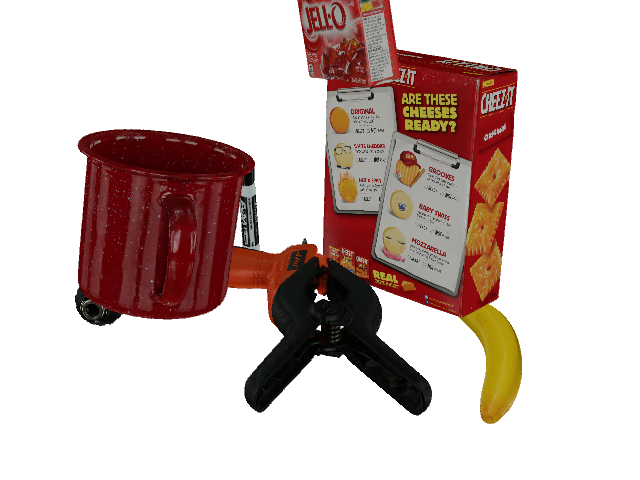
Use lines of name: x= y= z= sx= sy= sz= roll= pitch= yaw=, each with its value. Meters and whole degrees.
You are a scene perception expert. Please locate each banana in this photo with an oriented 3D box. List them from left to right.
banana: x=0.178 y=0.118 z=1.131 sx=0.069 sy=0.037 sz=0.198 roll=-24 pitch=34 yaw=4

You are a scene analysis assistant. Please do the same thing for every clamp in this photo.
clamp: x=0.016 y=0.066 z=0.742 sx=0.120 sy=0.039 sz=0.171 roll=11 pitch=33 yaw=-2

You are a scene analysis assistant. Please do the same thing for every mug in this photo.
mug: x=-0.082 y=-0.005 z=0.562 sx=0.093 sy=0.081 sz=0.117 roll=2 pitch=18 yaw=-21

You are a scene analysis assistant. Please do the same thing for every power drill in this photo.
power drill: x=-0.101 y=0.033 z=0.911 sx=0.187 sy=0.057 sz=0.184 roll=10 pitch=23 yaw=3

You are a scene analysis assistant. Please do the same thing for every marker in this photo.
marker: x=-0.078 y=-0.035 z=1.154 sx=0.020 sy=0.121 sz=0.020 roll=-1 pitch=34 yaw=0

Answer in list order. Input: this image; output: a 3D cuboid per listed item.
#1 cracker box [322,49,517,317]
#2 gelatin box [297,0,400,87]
cracker box: x=0.086 y=-0.058 z=0.962 sx=0.164 sy=0.214 sz=0.071 roll=18 pitch=26 yaw=38
gelatin box: x=0.017 y=-0.149 z=0.746 sx=0.030 sy=0.073 sz=0.089 roll=-19 pitch=21 yaw=-24
